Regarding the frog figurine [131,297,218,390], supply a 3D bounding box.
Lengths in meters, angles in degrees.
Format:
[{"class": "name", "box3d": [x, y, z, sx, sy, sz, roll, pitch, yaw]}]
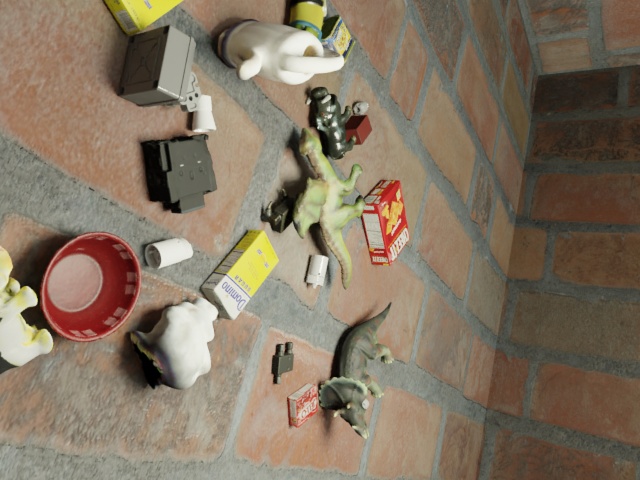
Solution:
[{"class": "frog figurine", "box3d": [-0.230, 0.174, 0.899, 0.162, 0.122, 0.136, -33, 100, -37]}]

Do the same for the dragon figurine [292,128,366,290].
[{"class": "dragon figurine", "box3d": [0.004, -0.062, 1.228, 0.244, 0.122, 0.409, -10, 96, -54]}]

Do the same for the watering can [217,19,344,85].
[{"class": "watering can", "box3d": [-0.100, -0.349, 0.967, 0.352, 0.226, 0.102, -29, 135, -52]}]
